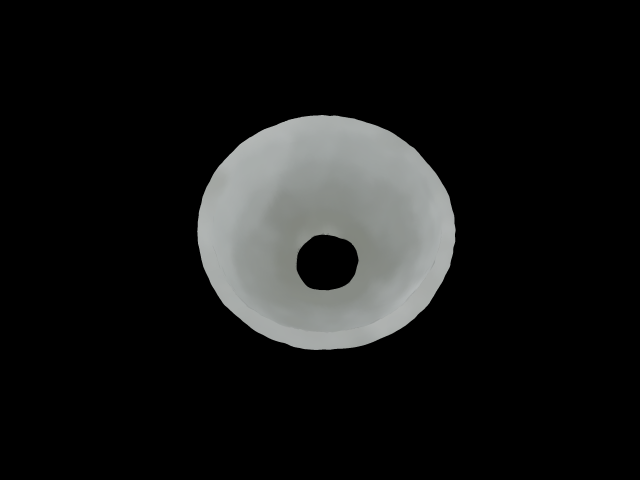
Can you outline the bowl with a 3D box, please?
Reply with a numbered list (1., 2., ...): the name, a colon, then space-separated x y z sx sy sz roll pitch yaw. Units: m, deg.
1. bowl: 0.004 0.001 0.400 0.167 0.075 0.167 0 67 0
